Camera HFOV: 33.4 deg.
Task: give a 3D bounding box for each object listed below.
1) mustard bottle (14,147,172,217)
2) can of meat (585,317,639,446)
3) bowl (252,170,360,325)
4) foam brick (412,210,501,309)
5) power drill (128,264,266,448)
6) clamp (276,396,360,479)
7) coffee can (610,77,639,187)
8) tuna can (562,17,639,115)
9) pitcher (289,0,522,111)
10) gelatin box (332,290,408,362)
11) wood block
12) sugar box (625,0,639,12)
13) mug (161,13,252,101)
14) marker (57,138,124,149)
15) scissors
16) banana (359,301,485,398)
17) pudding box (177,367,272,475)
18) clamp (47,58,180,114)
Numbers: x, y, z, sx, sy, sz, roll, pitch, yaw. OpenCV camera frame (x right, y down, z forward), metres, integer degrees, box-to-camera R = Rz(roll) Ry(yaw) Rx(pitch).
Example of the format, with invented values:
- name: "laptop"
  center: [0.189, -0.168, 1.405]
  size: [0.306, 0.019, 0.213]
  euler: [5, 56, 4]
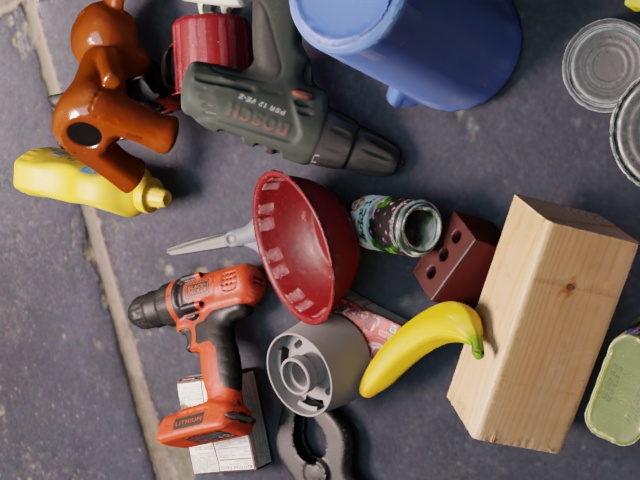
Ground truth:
- name: "mustard bottle"
  center: [-0.250, -0.064, 1.220]
  size: [0.192, 0.096, 0.058]
  euler: [13, 102, 28]
- name: "can of meat"
  center: [0.280, 0.125, 0.941]
  size: [0.058, 0.083, 0.102]
  euler: [23, 107, 26]
- name: "bowl"
  center: [-0.007, 0.001, 1.072]
  size: [0.162, 0.055, 0.162]
  euler: [43, 142, 45]
- name: "foam brick"
  center: [0.137, 0.021, 1.020]
  size: [0.078, 0.051, 0.053]
  euler: [-58, 32, 21]
- name: "power drill"
  center: [-0.140, 0.128, 1.168]
  size: [0.185, 0.057, 0.187]
  euler: [-17, 65, 32]
- name: "clamp"
  center: [0.013, 0.249, 1.137]
  size: [0.165, 0.036, 0.210]
  euler: [-11, 88, 30]
- name: "coffee can"
  center: [0.305, -0.089, 0.869]
  size: [0.103, 0.140, 0.103]
  euler: [4, 97, 30]
- name: "tuna can"
  center: [0.260, -0.154, 0.950]
  size: [0.086, 0.033, 0.086]
  euler: [4, 97, 30]
- name: "pitcher"
  center: [0.083, -0.202, 0.928]
  size: [0.145, 0.242, 0.149]
  euler: [3, 90, 29]
- name: "gelatin box"
  center: [0.043, 0.101, 1.107]
  size: [0.089, 0.030, 0.073]
  euler: [27, 108, 26]
- name: "wood block"
  center: [0.197, 0.076, 0.961]
  size: [0.090, 0.090, 0.206]
  euler: [13, 106, -14]
- name: "sugar box"
  center: [0.352, -0.223, 0.882]
  size: [0.176, 0.048, 0.093]
  euler: [17, 103, 29]
- name: "mug"
  center: [-0.123, -0.192, 1.139]
  size: [0.117, 0.093, 0.081]
  euler: [-4, 88, 37]
- name: "marker"
  center: [-0.264, -0.123, 1.266]
  size: [0.121, 0.020, 0.020]
  euler: [-5, 93, 31]
- name: "scissors"
  center: [-0.081, 0.013, 1.178]
  size: [0.202, 0.016, 0.096]
  euler: [-28, 81, 30]
- name: "banana"
  center: [0.097, 0.099, 1.013]
  size: [0.037, 0.069, 0.198]
  euler: [37, 148, -12]
- name: "pudding box"
  center: [-0.108, 0.205, 1.202]
  size: [0.090, 0.039, 0.113]
  euler: [-11, 91, 30]
- name: "clamp"
  center: [-0.241, -0.177, 1.234]
  size: [0.172, 0.039, 0.120]
  euler: [35, 108, 24]
